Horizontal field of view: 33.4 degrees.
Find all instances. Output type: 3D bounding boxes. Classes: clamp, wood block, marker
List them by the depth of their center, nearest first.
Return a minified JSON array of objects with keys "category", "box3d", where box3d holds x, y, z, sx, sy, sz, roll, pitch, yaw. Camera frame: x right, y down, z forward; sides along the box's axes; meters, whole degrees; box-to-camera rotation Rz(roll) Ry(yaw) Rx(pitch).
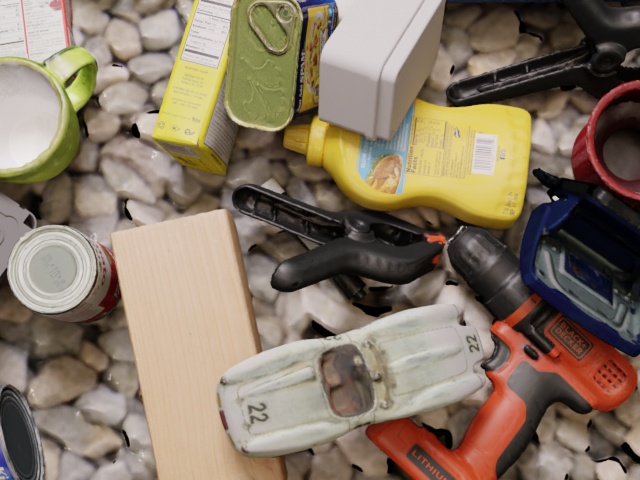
[{"category":"clamp","box3d":[0.021,0.008,0.809,0.171,0.120,0.039,8,128,-17]},{"category":"wood block","box3d":[-0.089,0.090,0.813,0.091,0.090,0.206,-13,84,-1]},{"category":"clamp","box3d":[0.217,-0.156,0.825,0.210,0.165,0.036,5,51,-6]},{"category":"marker","box3d":[-0.006,0.001,0.858,0.020,0.020,0.121,-40,84,-4]}]

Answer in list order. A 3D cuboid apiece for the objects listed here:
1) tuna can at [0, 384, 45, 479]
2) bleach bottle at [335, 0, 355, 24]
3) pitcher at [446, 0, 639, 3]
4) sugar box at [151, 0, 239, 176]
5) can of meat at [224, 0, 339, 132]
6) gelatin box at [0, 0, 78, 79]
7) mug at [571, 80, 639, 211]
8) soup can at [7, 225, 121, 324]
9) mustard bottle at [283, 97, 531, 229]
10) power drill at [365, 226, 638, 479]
[{"category":"tuna can","box3d":[-0.240,0.155,0.808,0.034,0.086,0.086,-17,83,0]},{"category":"bleach bottle","box3d":[0.014,-0.270,0.870,0.102,0.068,0.251,9,85,1]},{"category":"pitcher","box3d":[0.190,-0.258,0.833,0.243,0.145,0.149,-3,61,3]},{"category":"sugar box","box3d":[-0.078,-0.147,0.839,0.048,0.093,0.176,13,82,9]},{"category":"can of meat","box3d":[-0.026,-0.141,0.811,0.057,0.083,0.102,13,110,20]},{"category":"gelatin box","box3d":[-0.240,-0.172,0.876,0.073,0.030,0.089,-9,82,1]},{"category":"mug","box3d":[0.248,-0.058,0.831,0.093,0.081,0.117,-20,83,-2]},{"category":"soup can","box3d":[-0.192,0.027,0.815,0.068,0.102,0.068,0,82,0]},{"category":"mustard bottle","box3d":[0.066,-0.069,0.845,0.191,0.058,0.096,8,77,1]},{"category":"power drill","box3d":[0.124,0.107,0.824,0.184,0.057,0.187,44,85,4]}]
